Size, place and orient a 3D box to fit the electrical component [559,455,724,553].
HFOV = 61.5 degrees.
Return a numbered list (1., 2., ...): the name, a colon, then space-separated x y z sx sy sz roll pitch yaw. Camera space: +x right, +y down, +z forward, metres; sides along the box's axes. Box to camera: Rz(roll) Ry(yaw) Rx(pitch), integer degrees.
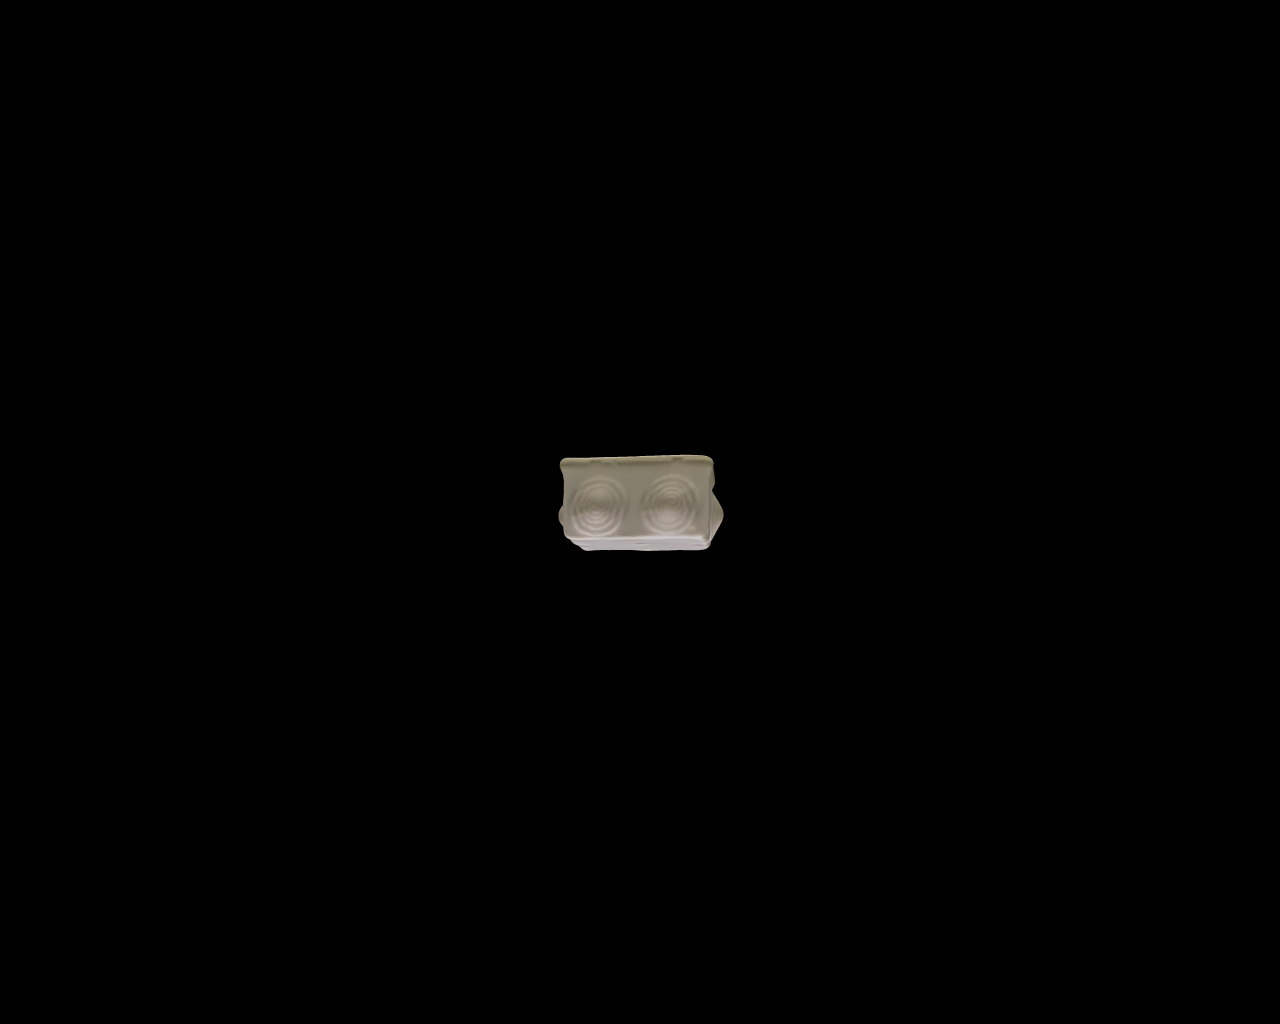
1. electrical component: 0.001 -0.003 0.650 0.100 0.048 0.099 -1 -7 5
